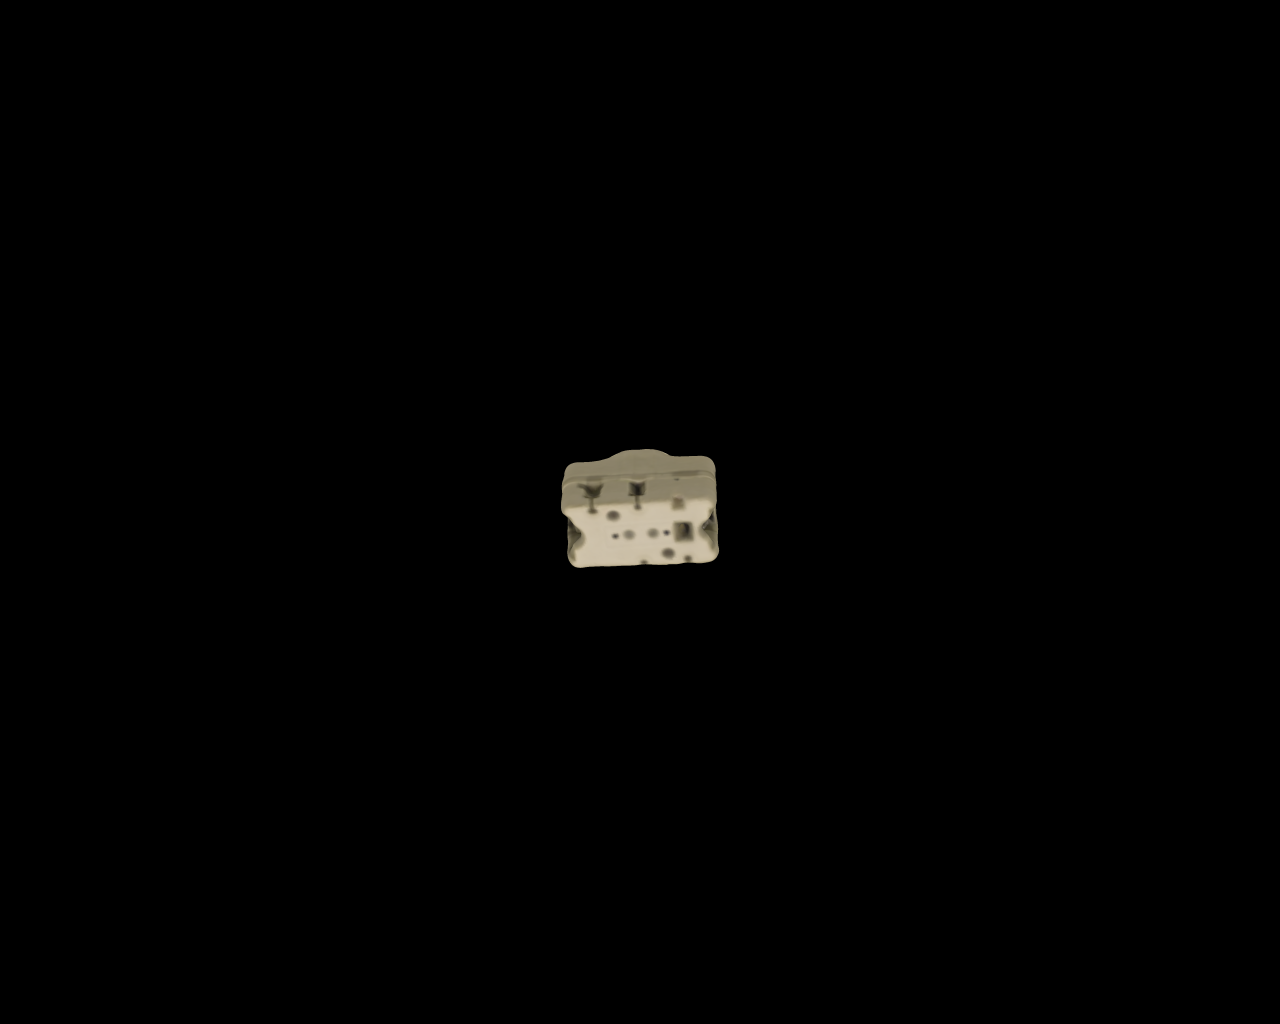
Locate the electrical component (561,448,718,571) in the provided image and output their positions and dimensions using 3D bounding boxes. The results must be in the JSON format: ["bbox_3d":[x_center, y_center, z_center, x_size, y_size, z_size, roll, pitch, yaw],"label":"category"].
[{"bbox_3d":[0.001,-0.003,0.650,0.089,0.050,0.056,-3,35,2],"label":"electrical component"}]
